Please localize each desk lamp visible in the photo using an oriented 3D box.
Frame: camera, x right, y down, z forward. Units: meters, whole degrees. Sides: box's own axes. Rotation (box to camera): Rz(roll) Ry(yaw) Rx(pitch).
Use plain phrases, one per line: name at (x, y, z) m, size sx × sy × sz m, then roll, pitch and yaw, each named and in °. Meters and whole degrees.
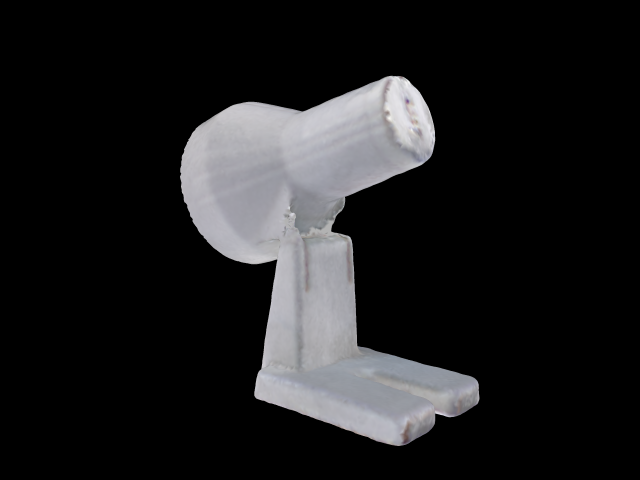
desk lamp at (0.004, 0.001, 0.400) m, size 0.202 × 0.213 × 0.118 m, roll 5°, pitch 8°, yaw 40°
